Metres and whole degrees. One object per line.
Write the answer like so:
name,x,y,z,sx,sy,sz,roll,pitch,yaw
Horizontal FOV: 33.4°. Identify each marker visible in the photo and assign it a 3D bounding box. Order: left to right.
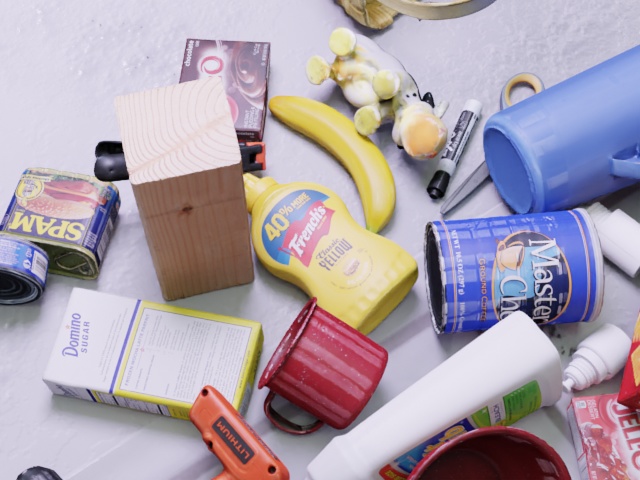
marker,0.134,-0.090,1.068,0.020,0.020,0.121,21,63,11

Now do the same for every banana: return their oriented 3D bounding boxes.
banana,0.022,-0.083,1.054,0.069,0.037,0.198,-26,64,-14

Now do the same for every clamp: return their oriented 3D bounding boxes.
clamp,-0.141,-0.081,1.039,0.171,0.039,0.120,-2,19,-20

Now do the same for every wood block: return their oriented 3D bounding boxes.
wood block,-0.113,-0.038,0.933,0.090,0.206,0.090,-12,62,-7

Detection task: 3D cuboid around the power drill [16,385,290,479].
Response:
power drill,-0.132,0.207,0.861,0.187,0.057,0.184,-44,76,-5

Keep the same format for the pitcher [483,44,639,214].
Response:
pitcher,0.287,-0.106,1.006,0.242,0.149,0.145,-23,82,-11

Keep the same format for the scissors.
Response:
scissors,0.178,-0.106,1.078,0.201,0.016,0.096,-29,65,-15

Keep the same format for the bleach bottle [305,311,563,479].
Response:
bleach bottle,0.084,0.162,0.893,0.250,0.102,0.068,-32,56,-9

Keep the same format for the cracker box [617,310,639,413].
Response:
cracker box,0.364,0.073,0.923,0.164,0.072,0.213,25,63,-5

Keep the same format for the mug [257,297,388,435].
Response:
mug,-0.002,0.118,0.914,0.081,0.093,0.117,33,104,-4

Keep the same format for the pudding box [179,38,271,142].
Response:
pudding box,-0.099,-0.151,1.092,0.090,0.039,0.113,4,61,3

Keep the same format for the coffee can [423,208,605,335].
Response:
coffee can,0.170,0.028,0.954,0.140,0.103,0.103,-5,61,-2

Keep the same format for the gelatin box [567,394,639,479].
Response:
gelatin box,0.257,0.176,0.911,0.073,0.030,0.089,-4,61,-2

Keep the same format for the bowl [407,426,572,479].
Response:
bowl,0.120,0.218,0.848,0.162,0.055,0.162,-3,100,-19

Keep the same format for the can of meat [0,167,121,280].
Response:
can of meat,-0.246,-0.017,1.009,0.102,0.057,0.084,10,58,6

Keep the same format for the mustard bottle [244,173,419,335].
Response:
mustard bottle,-0.007,0.001,0.995,0.192,0.058,0.096,41,80,21

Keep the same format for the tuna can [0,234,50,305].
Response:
tuna can,-0.291,0.028,0.967,0.086,0.086,0.034,1,63,1

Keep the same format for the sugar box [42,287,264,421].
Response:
sugar box,-0.145,0.105,0.946,0.176,0.048,0.093,10,64,9
